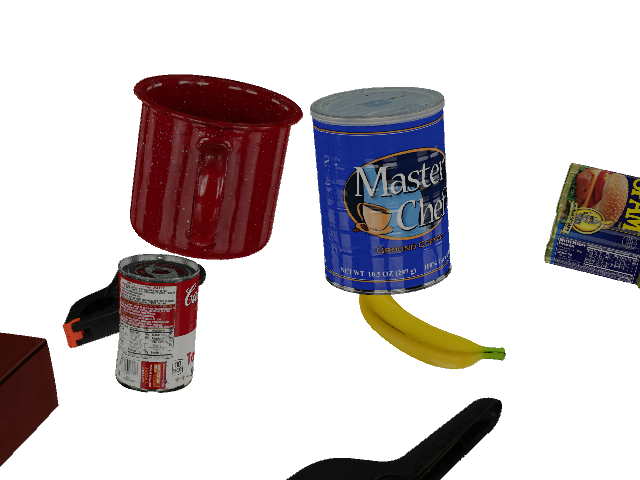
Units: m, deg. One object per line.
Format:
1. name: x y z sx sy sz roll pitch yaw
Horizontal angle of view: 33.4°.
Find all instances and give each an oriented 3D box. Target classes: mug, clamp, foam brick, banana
1. mug: -0.061 -0.036 0.587 0.093 0.081 0.117 7 22 -10
2. clamp: -0.207 0.064 1.170 0.120 0.039 0.171 -5 26 30
3. foam brick: -0.210 0.099 0.668 0.053 0.051 0.078 6 29 21
4. clamp: 0.049 0.163 0.680 0.210 0.036 0.164 -5 28 -3
5. banana: 0.090 0.087 1.072 0.069 0.037 0.198 3 17 -42

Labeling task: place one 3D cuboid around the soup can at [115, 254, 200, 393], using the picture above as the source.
1. soup can: -0.139 0.070 0.902 0.068 0.102 0.068 5 16 -2

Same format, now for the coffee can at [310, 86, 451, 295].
1. coffee can: 0.049 -0.041 0.836 0.103 0.140 0.103 -5 20 1

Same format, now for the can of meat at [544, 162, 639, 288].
1. can of meat: 0.239 -0.015 0.890 0.084 0.057 0.102 14 45 15
